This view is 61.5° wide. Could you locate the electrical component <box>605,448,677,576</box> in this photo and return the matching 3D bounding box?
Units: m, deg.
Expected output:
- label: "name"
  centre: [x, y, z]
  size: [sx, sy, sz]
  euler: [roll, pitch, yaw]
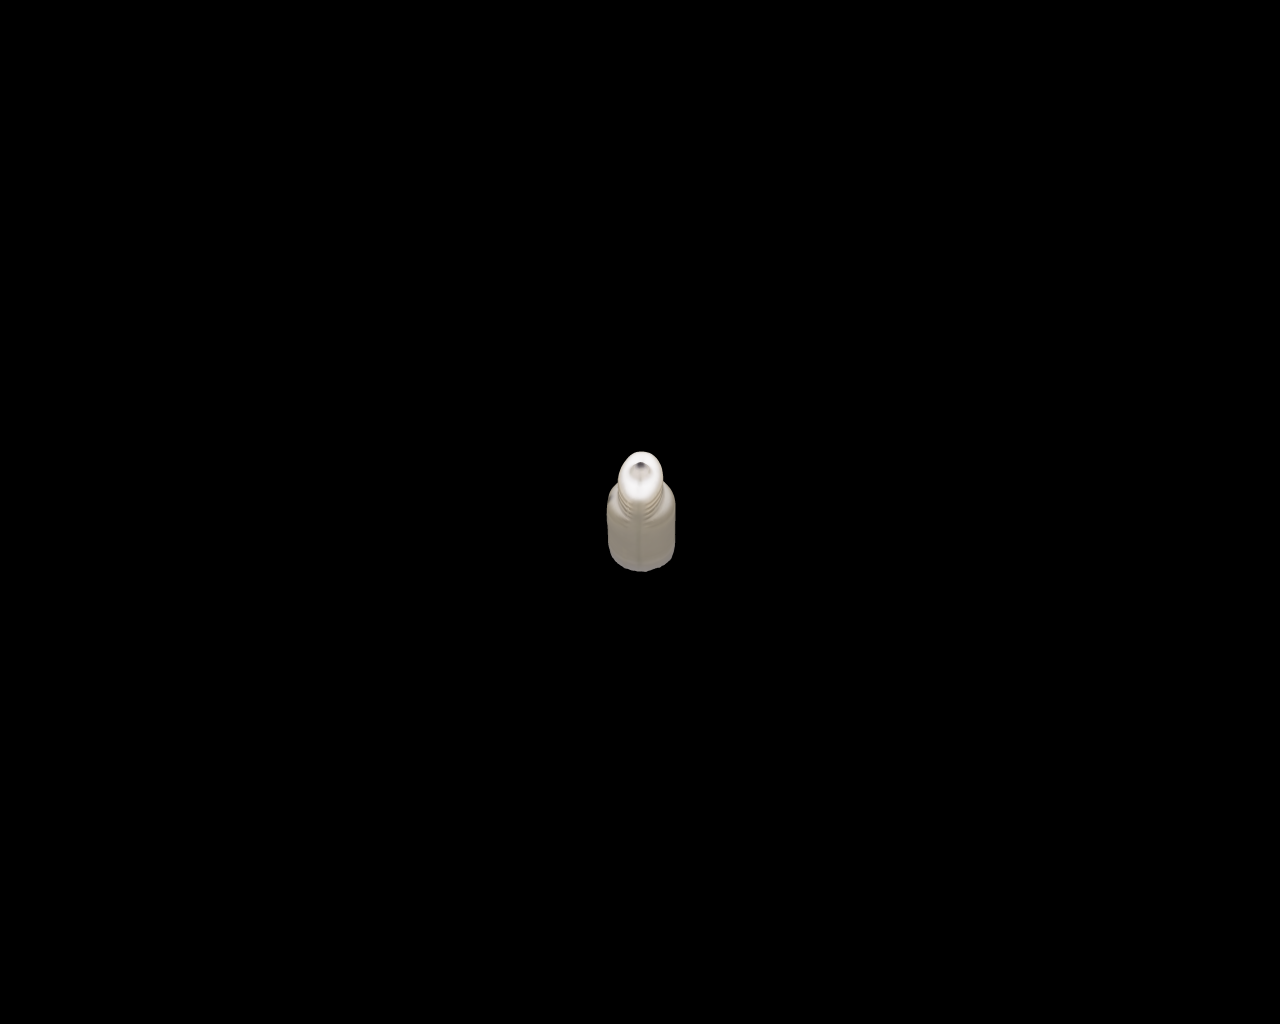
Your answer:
- label: "electrical component"
  centre: [0.001, -0.003, 0.650]
  size: [0.043, 0.043, 0.080]
  euler: [0, -40, 0]
